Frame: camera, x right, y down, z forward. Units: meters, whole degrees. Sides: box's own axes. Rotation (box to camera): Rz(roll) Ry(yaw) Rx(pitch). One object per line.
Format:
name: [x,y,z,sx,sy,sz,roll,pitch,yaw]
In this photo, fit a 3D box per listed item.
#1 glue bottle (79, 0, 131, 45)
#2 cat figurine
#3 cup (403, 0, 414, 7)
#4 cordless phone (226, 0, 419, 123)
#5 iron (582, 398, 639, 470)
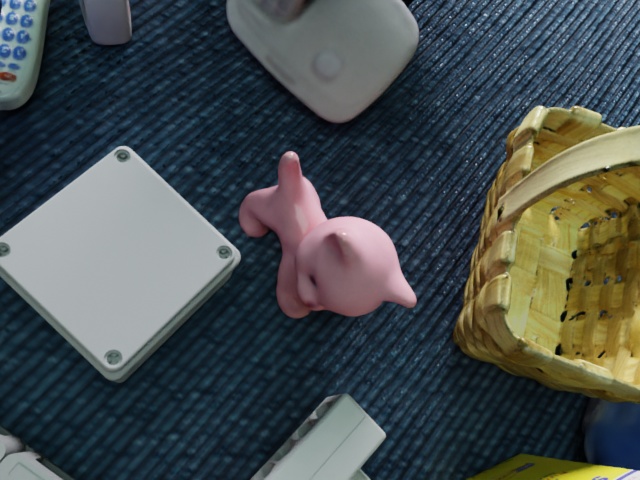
glue bottle: [-0.148,-0.209,0.371,0.037,0.173,0.078,-13,76,-18]
cat figurine: [0.003,0.001,0.374,0.067,0.117,0.128,-25,80,-21]
cup: [0.079,-0.229,0.482,0.118,0.095,0.092,44,67,2]
cordless phone: [0.013,-0.183,0.400,0.147,0.185,0.094,43,67,2]
iron: [0.300,0.102,0.409,0.118,0.141,0.259,35,67,-2]
